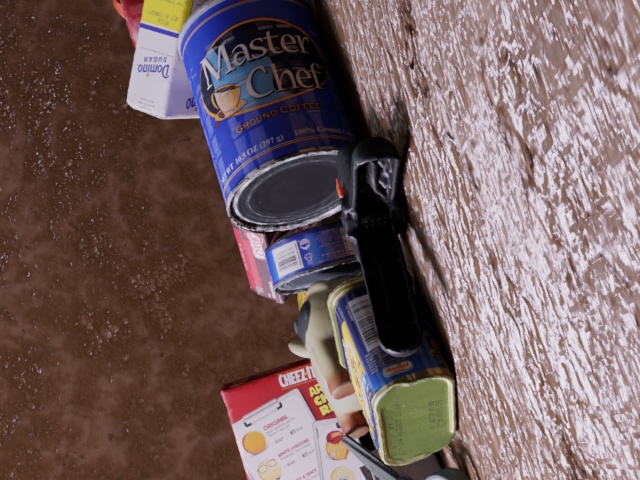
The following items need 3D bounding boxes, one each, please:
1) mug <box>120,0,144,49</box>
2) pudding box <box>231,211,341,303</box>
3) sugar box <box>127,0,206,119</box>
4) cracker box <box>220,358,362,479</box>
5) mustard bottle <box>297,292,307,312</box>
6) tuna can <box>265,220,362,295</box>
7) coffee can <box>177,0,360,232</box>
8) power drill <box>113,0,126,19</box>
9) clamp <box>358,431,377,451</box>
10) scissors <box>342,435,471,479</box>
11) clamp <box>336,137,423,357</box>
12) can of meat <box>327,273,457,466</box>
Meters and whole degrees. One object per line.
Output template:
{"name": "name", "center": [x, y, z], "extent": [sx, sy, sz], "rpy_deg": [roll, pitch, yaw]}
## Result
{"name": "mug", "center": [-0.131, -0.214, 0.929], "extent": [0.093, 0.081, 0.117], "rpy_deg": [-107, 2, -51]}
{"name": "pudding box", "center": [-0.021, -0.018, 0.880], "extent": [0.039, 0.113, 0.090], "rpy_deg": [21, 147, 24]}
{"name": "sugar box", "center": [-0.091, -0.182, 0.813], "extent": [0.093, 0.048, 0.176], "rpy_deg": [-13, -58, -61]}
{"name": "cracker box", "center": [0.004, 0.231, 1.115], "extent": [0.072, 0.164, 0.214], "rpy_deg": [162, 91, -85]}
{"name": "mustard bottle", "center": [0.012, 0.065, 1.078], "extent": [0.192, 0.058, 0.096], "rpy_deg": [-163, 71, -84]}
{"name": "tuna can", "center": [0.002, 0.013, 0.810], "extent": [0.086, 0.086, 0.034], "rpy_deg": [92, 163, -78]}
{"name": "coffee can", "center": [-0.033, -0.091, 0.743], "extent": [0.103, 0.102, 0.140], "rpy_deg": [82, 171, -65]}
{"name": "power drill", "center": [-0.158, -0.324, 1.003], "extent": [0.057, 0.185, 0.188], "rpy_deg": [10, -138, -49]}
{"name": "clamp", "center": [0.066, 0.233, 0.993], "extent": [0.210, 0.036, 0.164], "rpy_deg": [55, -158, -67]}
{"name": "scissors", "center": [0.063, 0.162, 0.727], "extent": [0.202, 0.016, 0.096], "rpy_deg": [44, 146, 48]}
{"name": "clamp", "center": [0.033, -0.004, 0.627], "extent": [0.171, 0.039, 0.120], "rpy_deg": [-95, 1, -81]}
{"name": "can of meat", "center": [0.047, 0.082, 0.676], "extent": [0.102, 0.057, 0.084], "rpy_deg": [79, 172, -50]}
